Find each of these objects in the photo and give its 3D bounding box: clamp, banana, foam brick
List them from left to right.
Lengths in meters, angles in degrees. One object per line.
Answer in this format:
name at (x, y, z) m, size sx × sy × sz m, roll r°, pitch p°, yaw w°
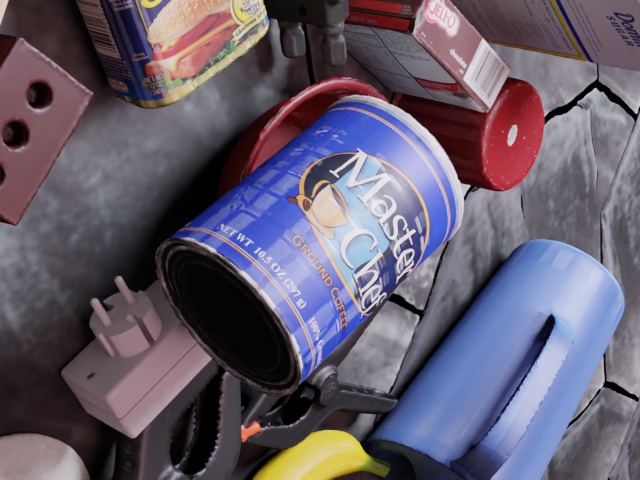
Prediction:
foam brick at (-0.159, -0.055, 0.511) m, size 0.053 × 0.051 × 0.078 m, roll 39°, pitch 75°, yaw -48°
clamp at (-0.093, 0.161, 0.657) m, size 0.164 × 0.036 × 0.210 m, roll 47°, pitch 59°, yaw -42°
banana at (-0.021, 0.187, 0.745) m, size 0.197 × 0.070 × 0.037 m, roll -37°, pitch 160°, yaw -46°
clamp at (0.000, 0.106, 0.764) m, size 0.171 × 0.039 × 0.120 m, roll -32°, pitch 121°, yaw -33°

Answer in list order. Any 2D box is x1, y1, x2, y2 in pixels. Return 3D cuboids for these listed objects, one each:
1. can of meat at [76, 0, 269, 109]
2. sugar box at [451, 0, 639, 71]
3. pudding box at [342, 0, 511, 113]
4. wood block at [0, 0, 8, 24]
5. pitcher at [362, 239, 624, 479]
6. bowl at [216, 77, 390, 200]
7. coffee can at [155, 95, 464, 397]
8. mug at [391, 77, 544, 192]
can of meat at (-0.080, -0.131, 0.568) m, size 0.102 × 0.058 × 0.084 m, roll -42°, pitch 135°, yaw -29°
sugar box at (0.160, -0.167, 0.730) m, size 0.048 × 0.176 × 0.093 m, roll -60°, pitch 138°, yaw -13°
pudding box at (0.060, -0.129, 0.699) m, size 0.113 × 0.090 × 0.039 m, roll 35°, pitch 80°, yaw -50°
wood block at (-0.182, -0.121, 0.429) m, size 0.090 × 0.090 × 0.206 m, roll 19°, pitch 90°, yaw -51°
pitcher at (0.154, 0.113, 0.864) m, size 0.242 × 0.149 × 0.145 m, roll -52°, pitch 131°, yaw -26°
bowl at (-0.014, -0.027, 0.682) m, size 0.161 × 0.055 × 0.162 m, roll -21°, pitch 119°, yaw -42°
coffee can at (-0.004, 0.001, 0.580) m, size 0.140 × 0.103 × 0.103 m, roll -42°, pitch 132°, yaw -29°
mug at (0.117, -0.086, 0.787) m, size 0.117 × 0.082 × 0.093 m, roll -26°, pitch 123°, yaw -40°
